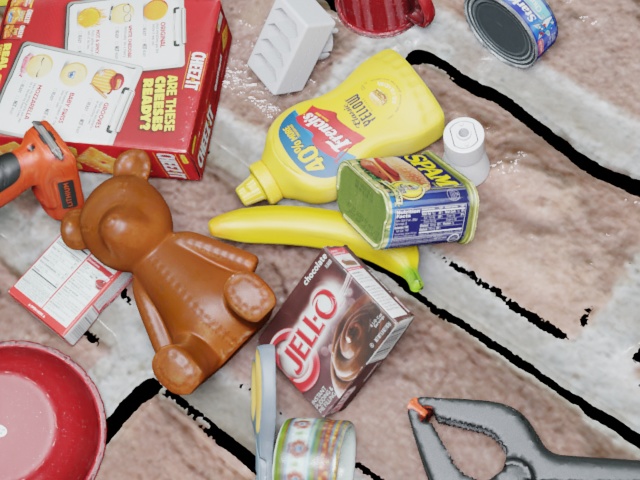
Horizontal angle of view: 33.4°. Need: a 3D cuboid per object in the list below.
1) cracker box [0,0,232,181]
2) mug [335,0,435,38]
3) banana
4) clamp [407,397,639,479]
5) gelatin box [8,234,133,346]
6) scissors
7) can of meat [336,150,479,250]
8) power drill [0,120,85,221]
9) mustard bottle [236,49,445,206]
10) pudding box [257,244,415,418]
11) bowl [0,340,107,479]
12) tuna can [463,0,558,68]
[{"bbox_3d":[-0.204,-0.148,1.011,0.214,0.072,0.164,6,69,10],"label":"cracker box"},{"bbox_3d":[0.063,-0.244,1.002,0.093,0.081,0.117,-40,67,-9],"label":"mug"},{"bbox_3d":[0.004,-0.004,0.922,0.198,0.069,0.037,13,112,17],"label":"banana"},{"bbox_3d":[0.161,0.184,0.829,0.164,0.036,0.210,-43,68,-10],"label":"clamp"},{"bbox_3d":[-0.221,0.038,0.956,0.073,0.030,0.089,34,74,21],"label":"gelatin box"},{"bbox_3d":[-0.046,0.181,0.866,0.016,0.096,0.202,1,97,-8],"label":"scissors"},{"bbox_3d":[0.070,-0.033,0.892,0.083,0.057,0.102,-6,28,-23],"label":"can of meat"},{"bbox_3d":[-0.299,-0.013,0.930,0.187,0.184,0.057,-31,66,-23],"label":"power drill"},{"bbox_3d":[0.010,-0.087,0.957,0.191,0.058,0.096,-32,68,-5],"label":"mustard bottle"},{"bbox_3d":[0.012,0.074,0.870,0.090,0.039,0.114,46,115,22],"label":"pudding box"},{"bbox_3d":[-0.258,0.157,0.875,0.162,0.055,0.162,2,74,-5],"label":"bowl"},{"bbox_3d":[0.172,-0.199,0.963,0.086,0.086,0.033,41,77,22],"label":"tuna can"}]
